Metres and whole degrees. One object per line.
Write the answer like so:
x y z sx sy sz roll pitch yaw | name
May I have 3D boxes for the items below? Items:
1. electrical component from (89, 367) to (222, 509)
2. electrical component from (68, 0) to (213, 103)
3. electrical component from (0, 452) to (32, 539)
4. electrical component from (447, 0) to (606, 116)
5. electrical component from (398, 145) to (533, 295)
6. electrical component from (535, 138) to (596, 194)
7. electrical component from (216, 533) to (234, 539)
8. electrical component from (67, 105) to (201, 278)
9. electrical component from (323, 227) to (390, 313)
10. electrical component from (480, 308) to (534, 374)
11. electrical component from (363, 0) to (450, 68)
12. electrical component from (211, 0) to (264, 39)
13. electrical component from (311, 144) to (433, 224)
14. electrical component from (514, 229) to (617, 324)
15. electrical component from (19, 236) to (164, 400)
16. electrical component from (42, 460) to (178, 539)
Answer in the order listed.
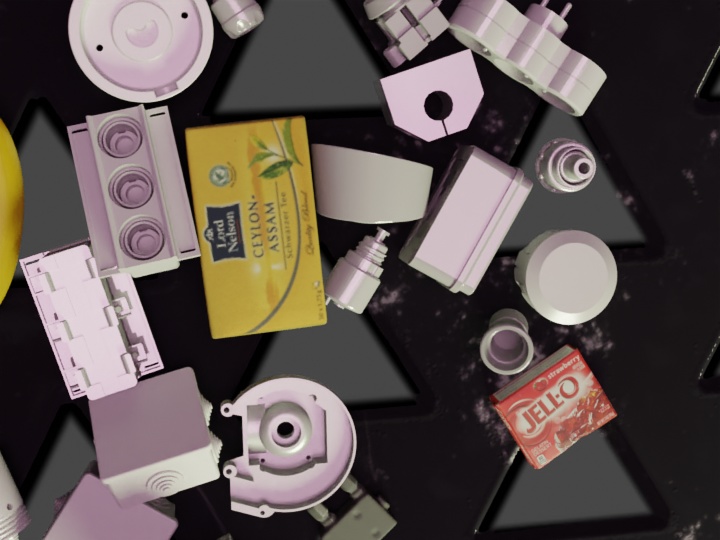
-0.165 0.136 0.870 0.100 0.099 0.048 -17 135 -7 | electrical component
-0.170 -0.185 0.843 0.108 0.060 0.108 -1 98 -8 | electrical component
-0.301 0.190 0.882 0.043 0.043 0.081 -22 100 -5 | electrical component
0.148 -0.196 0.894 0.138 0.052 0.073 32 92 -11 | electrical component
0.087 -0.042 0.893 0.057 0.078 0.113 29 93 -8 | electrical component
0.179 -0.087 0.908 0.048 0.062 0.048 -1 98 -8 | electrical component
-0.128 0.285 0.867 0.089 0.150 0.061 -29 100 -4 | electrical component
-0.176 -0.059 0.844 0.079 0.063 0.121 -13 82 -6 | electrical component
0.000 0.000 0.904 0.040 0.040 0.078 31 92 -11 | electrical component
0.126 0.058 0.918 0.044 0.065 0.044 2 105 9 | electrical component
0.036 -0.208 0.879 0.066 0.048 0.055 -41 109 -1 | electrical component
-0.106 -0.218 0.862 0.035 0.035 0.061 -33 98 -3 | electrical component
0.009 -0.072 0.867 0.099 0.099 0.064 0 104 -9 | electrical component
0.175 0.004 0.926 0.080 0.051 0.080 -1 98 -9 | electrical component
-0.216 0.038 0.865 0.079 0.063 0.121 -19 100 -6 | electrical component
-0.211 0.218 0.897 0.100 0.048 0.099 32 92 -11 | electrical component
